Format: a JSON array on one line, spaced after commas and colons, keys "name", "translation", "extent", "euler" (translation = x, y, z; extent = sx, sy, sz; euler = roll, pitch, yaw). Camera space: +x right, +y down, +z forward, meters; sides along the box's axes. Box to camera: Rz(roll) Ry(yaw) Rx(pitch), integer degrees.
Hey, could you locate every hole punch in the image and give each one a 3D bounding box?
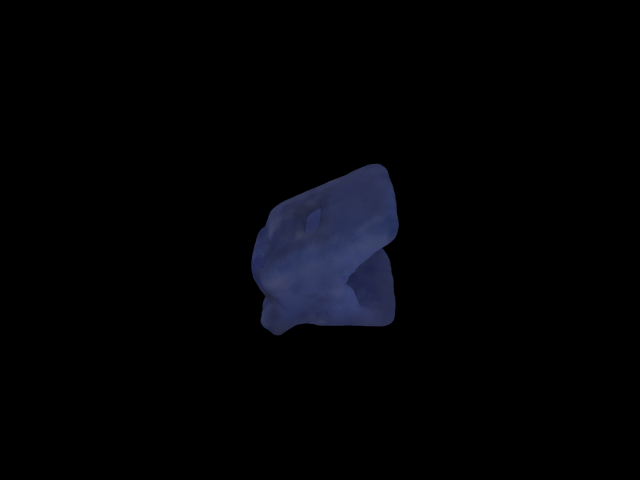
[{"name": "hole punch", "translation": [0.004, 0.001, 0.400], "extent": [0.101, 0.091, 0.108], "euler": [0, 32, 0]}]
